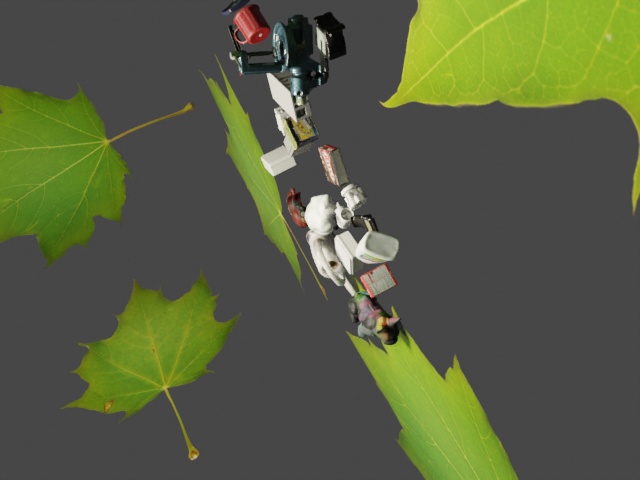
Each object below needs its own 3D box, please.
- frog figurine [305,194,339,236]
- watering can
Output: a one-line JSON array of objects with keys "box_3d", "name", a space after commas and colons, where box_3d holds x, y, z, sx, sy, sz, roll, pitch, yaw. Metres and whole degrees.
[{"box_3d": [0.005, -0.089, 1.773, 0.158, 0.122, 0.139, 70, -169, -78], "name": "frog figurine"}, {"box_3d": [0.049, 0.083, 1.926, 0.342, 0.103, 0.229, 48, -163, -53], "name": "watering can"}]
